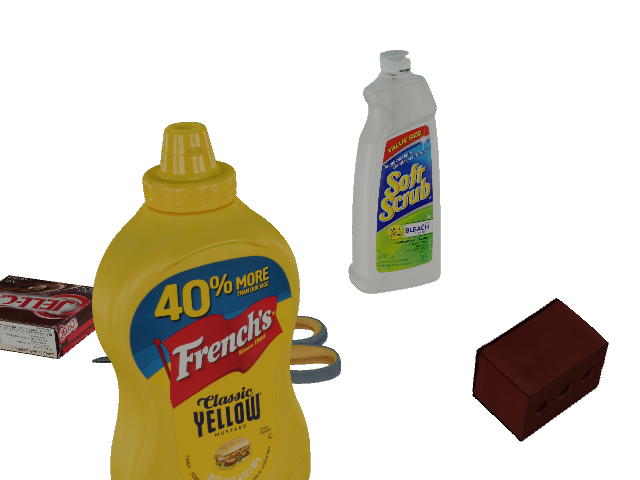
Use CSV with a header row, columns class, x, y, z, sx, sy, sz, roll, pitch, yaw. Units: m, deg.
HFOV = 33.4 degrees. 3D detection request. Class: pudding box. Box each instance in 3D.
class,x,y,z,sx,sy,sz,roll,pitch,yaw
pudding box,-0.270,0.070,0.999,0.114,0.039,0.090,4,20,19

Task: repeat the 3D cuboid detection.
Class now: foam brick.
class,x,y,z,sx,sy,sz,roll,pitch,yaw
foam brick,0.150,0.088,0.732,0.078,0.053,0.051,-30,50,-24

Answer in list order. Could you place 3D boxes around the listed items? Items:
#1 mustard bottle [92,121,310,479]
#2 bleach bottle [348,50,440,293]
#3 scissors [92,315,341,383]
class,x,y,z,sx,sy,sz,roll,pitch,yaw
mustard bottle,-0.055,0.040,0.492,0.096,0.192,0.058,-13,23,-26
bleach bottle,0.075,-0.074,1.130,0.102,0.251,0.068,-10,23,-14
scissors,-0.080,0.087,0.896,0.202,0.016,0.096,5,27,10
